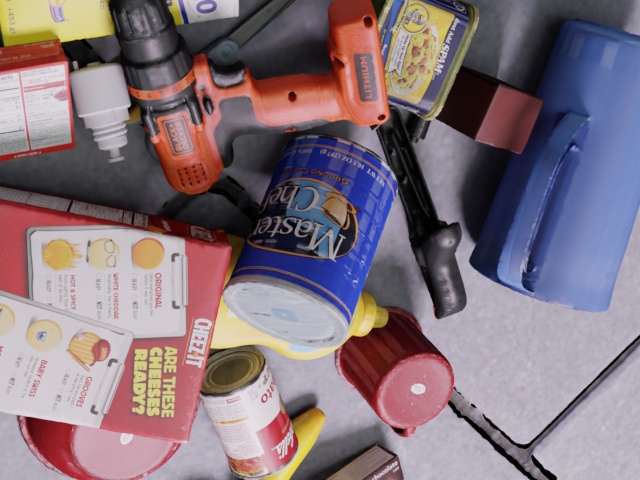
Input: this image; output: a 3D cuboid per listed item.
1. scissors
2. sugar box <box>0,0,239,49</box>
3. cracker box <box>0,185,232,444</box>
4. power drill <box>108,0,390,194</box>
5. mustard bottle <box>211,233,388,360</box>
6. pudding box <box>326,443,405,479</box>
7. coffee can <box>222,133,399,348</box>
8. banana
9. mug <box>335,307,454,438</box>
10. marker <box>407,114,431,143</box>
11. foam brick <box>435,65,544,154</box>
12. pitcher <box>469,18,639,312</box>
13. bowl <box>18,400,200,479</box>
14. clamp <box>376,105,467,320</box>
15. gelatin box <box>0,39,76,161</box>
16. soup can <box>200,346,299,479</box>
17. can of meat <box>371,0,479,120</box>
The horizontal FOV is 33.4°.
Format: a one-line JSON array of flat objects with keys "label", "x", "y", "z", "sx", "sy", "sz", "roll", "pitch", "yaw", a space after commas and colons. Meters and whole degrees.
[{"label": "scissors", "x": -0.075, "y": -0.131, "z": 0.851, "sx": 0.201, "sy": 0.016, "sz": 0.096, "roll": -27, "pitch": 122, "yaw": -10}, {"label": "sugar box", "x": -0.145, "y": -0.195, "z": 0.762, "sx": 0.176, "sy": 0.048, "sz": 0.093, "roll": -11, "pitch": 138, "yaw": -15}, {"label": "cracker box", "x": -0.190, "y": 0.053, "z": 0.818, "sx": 0.213, "sy": 0.072, "sz": 0.164, "roll": 11, "pitch": 102, "yaw": -11}, {"label": "power drill", "x": -0.049, "y": -0.128, "z": 0.789, "sx": 0.187, "sy": 0.057, "sz": 0.184, "roll": -13, "pitch": 134, "yaw": 0}, {"label": "mustard bottle", "x": -0.024, "y": 0.054, "z": 0.932, "sx": 0.191, "sy": 0.058, "sz": 0.096, "roll": 11, "pitch": 95, "yaw": -27}, {"label": "pudding box", "x": 0.035, "y": 0.269, "z": 1.054, "sx": 0.113, "sy": 0.039, "sz": 0.090, "roll": -32, "pitch": 123, "yaw": -26}, {"label": "coffee can", "x": -0.006, "y": 0.001, "z": 0.854, "sx": 0.102, "sy": 0.103, "sz": 0.140, "roll": 39, "pitch": 58, "yaw": -32}, {"label": "banana", "x": -0.051, "y": 0.248, "z": 1.026, "sx": 0.069, "sy": 0.037, "sz": 0.198, "roll": -3, "pitch": 119, "yaw": -48}, {"label": "mug", "x": 0.072, "y": 0.132, "z": 0.995, "sx": 0.093, "sy": 0.082, "sz": 0.117, "roll": -11, "pitch": 117, "yaw": -19}, {"label": "marker", "x": 0.103, "y": -0.141, "z": 0.921, "sx": 0.020, "sy": 0.020, "sz": 0.121, "roll": 15, "pitch": 106, "yaw": -28}, {"label": "foam brick", "x": 0.143, "y": -0.113, "z": 0.917, "sx": 0.052, "sy": 0.078, "sz": 0.051, "roll": 14, "pitch": 105, "yaw": -28}, {"label": "pitcher", "x": 0.226, "y": -0.065, "z": 0.941, "sx": 0.144, "sy": 0.149, "sz": 0.243, "roll": 12, "pitch": 105, "yaw": -16}, {"label": "bowl", "x": -0.173, "y": 0.154, "z": 0.916, "sx": 0.162, "sy": 0.055, "sz": 0.162, "roll": -9, "pitch": 117, "yaw": -19}, {"label": "clamp", "x": 0.094, "y": -0.008, "z": 0.933, "sx": 0.036, "sy": 0.164, "sz": 0.210, "roll": -20, "pitch": 144, "yaw": 0}, {"label": "gelatin box", "x": -0.220, "y": -0.101, "z": 0.778, "sx": 0.073, "sy": 0.030, "sz": 0.089, "roll": -13, "pitch": 142, "yaw": -18}, {"label": "soup can", "x": -0.066, "y": 0.154, "z": 0.955, "sx": 0.068, "sy": 0.069, "sz": 0.102, "roll": -25, "pitch": 120, "yaw": -11}, {"label": "can of meat", "x": 0.069, "y": -0.160, "z": 0.876, "sx": 0.083, "sy": 0.057, "sz": 0.102, "roll": 15, "pitch": 106, "yaw": -26}]
